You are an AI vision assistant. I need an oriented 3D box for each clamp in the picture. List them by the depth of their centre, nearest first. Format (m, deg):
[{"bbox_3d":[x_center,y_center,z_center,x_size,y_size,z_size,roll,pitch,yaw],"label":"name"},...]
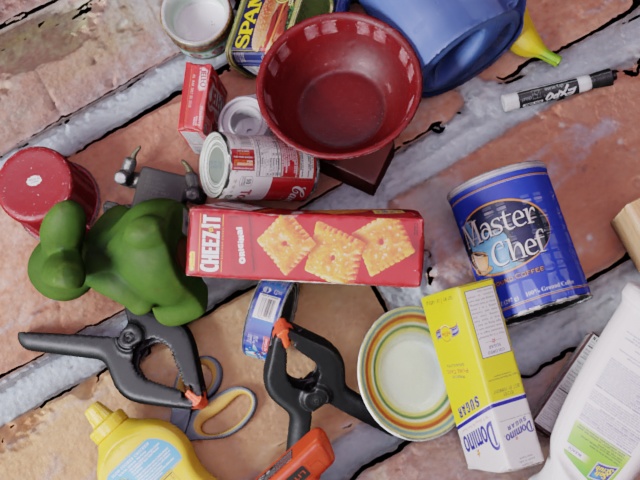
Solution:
[{"bbox_3d":[-0.012,0.156,1.034,0.120,0.039,0.171,-36,111,-3],"label":"clamp"},{"bbox_3d":[-0.187,0.092,1.090,0.210,0.036,0.164,32,83,18],"label":"clamp"}]

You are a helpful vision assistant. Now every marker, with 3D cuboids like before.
[{"bbox_3d":[0.251,-0.157,1.116,0.121,0.020,0.020,-14,78,2],"label":"marker"}]

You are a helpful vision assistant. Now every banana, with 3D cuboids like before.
[{"bbox_3d":[0.212,-0.277,1.137,0.069,0.037,0.198,0,80,-14],"label":"banana"}]

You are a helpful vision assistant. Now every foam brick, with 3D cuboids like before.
[{"bbox_3d":[0.033,-0.088,1.105,0.078,0.051,0.053,26,81,9],"label":"foam brick"}]

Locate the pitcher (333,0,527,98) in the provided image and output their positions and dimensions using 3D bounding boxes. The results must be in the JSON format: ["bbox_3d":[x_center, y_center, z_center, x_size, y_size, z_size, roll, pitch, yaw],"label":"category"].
[{"bbox_3d":[0.083,-0.271,1.105,0.149,0.145,0.243,-26,73,-21],"label":"pitcher"}]

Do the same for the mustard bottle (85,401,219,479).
[{"bbox_3d":[-0.159,0.233,1.040,0.096,0.058,0.191,-44,88,5],"label":"mustard bottle"}]

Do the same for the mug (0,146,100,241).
[{"bbox_3d":[-0.276,-0.040,1.106,0.093,0.081,0.117,-42,78,-4],"label":"mug"}]

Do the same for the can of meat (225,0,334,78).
[{"bbox_3d":[-0.041,-0.221,1.116,0.084,0.057,0.102,9,78,40],"label":"can of meat"}]

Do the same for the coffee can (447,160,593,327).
[{"bbox_3d":[0.195,0.006,1.045,0.103,0.103,0.140,-17,78,1],"label":"coffee can"}]

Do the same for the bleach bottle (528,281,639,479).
[{"bbox_3d":[0.260,0.168,0.981,0.103,0.068,0.251,35,102,20],"label":"bleach bottle"}]

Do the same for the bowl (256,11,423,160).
[{"bbox_3d":[0.020,-0.142,1.049,0.162,0.055,0.162,-2,69,4],"label":"bowl"}]

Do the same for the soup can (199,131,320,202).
[{"bbox_3d":[-0.060,-0.073,1.060,0.102,0.069,0.068,0,76,-31],"label":"soup can"}]

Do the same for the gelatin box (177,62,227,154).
[{"bbox_3d":[-0.121,-0.135,1.108,0.030,0.089,0.073,6,79,6],"label":"gelatin box"}]

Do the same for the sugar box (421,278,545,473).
[{"bbox_3d":[0.152,0.130,1.017,0.048,0.093,0.176,-11,83,-18],"label":"sugar box"}]

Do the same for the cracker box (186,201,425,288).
[{"bbox_3d":[-0.007,0.001,1.028,0.214,0.164,0.072,4,93,6],"label":"cracker box"}]

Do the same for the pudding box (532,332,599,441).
[{"bbox_3d":[0.270,0.160,1.042,0.090,0.039,0.113,35,82,10],"label":"pudding box"}]

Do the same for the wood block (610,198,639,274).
[{"bbox_3d":[0.378,0.045,1.029,0.091,0.090,0.206,-27,78,0],"label":"wood block"}]

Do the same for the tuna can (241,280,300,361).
[{"bbox_3d":[-0.049,0.078,1.061,0.034,0.086,0.086,15,80,9],"label":"tuna can"}]

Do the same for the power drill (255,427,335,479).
[{"bbox_3d":[0.033,0.271,1.008,0.184,0.057,0.187,-41,93,0],"label":"power drill"}]

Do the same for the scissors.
[{"bbox_3d":[-0.161,0.190,1.085,0.201,0.016,0.096,-26,76,0],"label":"scissors"}]
